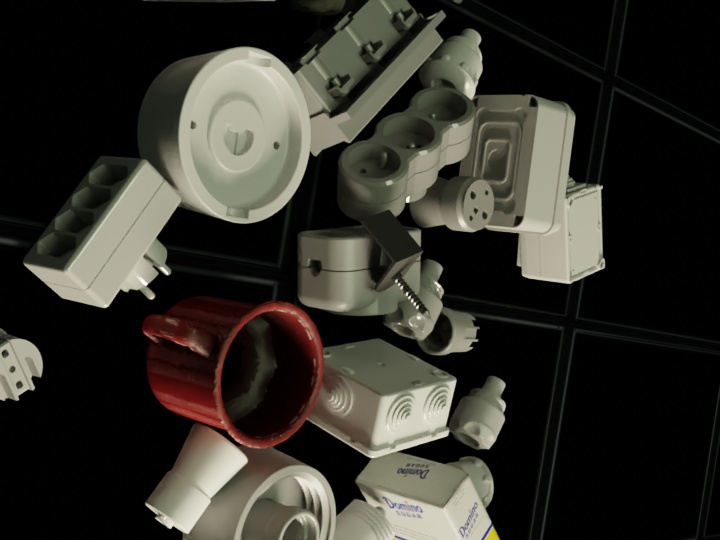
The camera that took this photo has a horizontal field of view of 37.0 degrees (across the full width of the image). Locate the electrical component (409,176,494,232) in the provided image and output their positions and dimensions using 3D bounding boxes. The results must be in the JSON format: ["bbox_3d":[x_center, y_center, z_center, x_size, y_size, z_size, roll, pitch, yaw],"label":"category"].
[{"bbox_3d":[0.074,-0.054,0.872,0.045,0.055,0.045,-10,103,-47],"label":"electrical component"}]

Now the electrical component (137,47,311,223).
[{"bbox_3d":[-0.090,-0.086,0.681,0.108,0.060,0.108,-10,104,-47],"label":"electrical component"}]

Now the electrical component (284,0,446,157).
[{"bbox_3d":[-0.004,-0.146,0.758,0.063,0.079,0.121,50,58,-18],"label":"electrical component"}]

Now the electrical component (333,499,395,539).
[{"bbox_3d":[-0.008,0.211,0.833,0.081,0.043,0.043,-37,122,-38],"label":"electrical component"}]

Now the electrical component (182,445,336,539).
[{"bbox_3d":[-0.063,0.181,0.755,0.108,0.060,0.108,-10,103,-47],"label":"electrical component"}]

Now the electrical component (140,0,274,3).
[{"bbox_3d":[-0.093,-0.198,0.665,0.096,0.061,0.061,-18,111,-53],"label":"electrical component"}]

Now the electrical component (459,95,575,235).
[{"bbox_3d":[0.132,-0.089,0.913,0.057,0.078,0.113,6,92,-45],"label":"electrical component"}]

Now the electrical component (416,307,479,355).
[{"bbox_3d":[0.074,0.051,0.901,0.046,0.040,0.040,7,91,-54],"label":"electrical component"}]

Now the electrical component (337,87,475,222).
[{"bbox_3d":[0.035,-0.078,0.829,0.138,0.052,0.073,-42,151,-34],"label":"electrical component"}]

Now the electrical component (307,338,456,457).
[{"bbox_3d":[0.011,0.091,0.795,0.100,0.100,0.048,-6,114,-47],"label":"electrical component"}]

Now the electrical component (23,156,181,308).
[{"bbox_3d":[-0.142,-0.013,0.646,0.075,0.047,0.083,51,60,-40],"label":"electrical component"}]

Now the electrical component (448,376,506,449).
[{"bbox_3d":[0.108,0.123,0.947,0.043,0.043,0.062,52,58,-39],"label":"electrical component"}]

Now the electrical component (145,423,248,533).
[{"bbox_3d":[-0.111,0.140,0.711,0.065,0.044,0.044,-54,132,-20],"label":"electrical component"}]

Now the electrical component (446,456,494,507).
[{"bbox_3d":[0.081,0.187,0.928,0.062,0.048,0.048,0,96,-41],"label":"electrical component"}]

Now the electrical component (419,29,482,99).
[{"bbox_3d":[0.079,-0.168,0.868,0.048,0.048,0.062,53,52,-38],"label":"electrical component"}]

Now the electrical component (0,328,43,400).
[{"bbox_3d":[-0.202,0.051,0.592,0.040,0.046,0.040,-10,104,-47],"label":"electrical component"}]

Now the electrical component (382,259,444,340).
[{"bbox_3d":[0.047,0.021,0.863,0.043,0.043,0.062,46,62,-41],"label":"electrical component"}]

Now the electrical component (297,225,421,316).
[{"bbox_3d":[0.000,0.000,0.800,0.095,0.054,0.059,-9,103,-47],"label":"electrical component"}]

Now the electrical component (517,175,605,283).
[{"bbox_3d":[0.182,-0.042,0.987,0.062,0.061,0.096,-19,110,-45],"label":"electrical component"}]
